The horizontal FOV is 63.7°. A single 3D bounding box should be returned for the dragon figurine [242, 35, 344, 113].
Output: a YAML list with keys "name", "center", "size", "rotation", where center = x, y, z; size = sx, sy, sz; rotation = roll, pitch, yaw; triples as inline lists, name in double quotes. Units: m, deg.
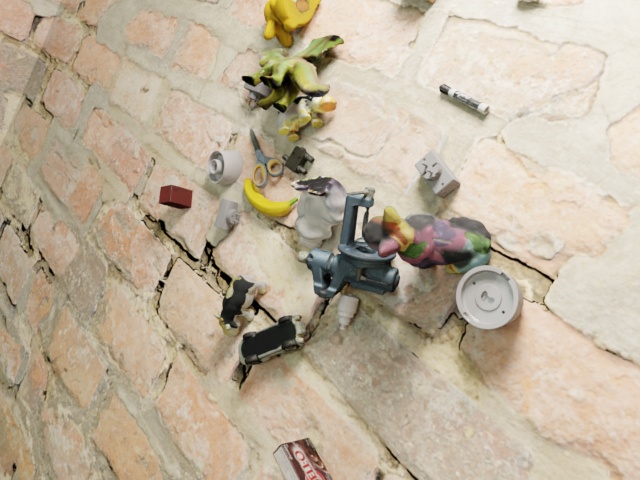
- name: "dragon figurine"
  center: [-0.042, -0.418, 1.222]
  size: [0.413, 0.246, 0.120]
  rotation: [20, -25, 47]

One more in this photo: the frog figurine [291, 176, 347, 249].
- name: "frog figurine"
  center: [0.004, -0.058, 1.160]
  size: [0.138, 0.156, 0.125]
  rotation: [10, 32, 33]
